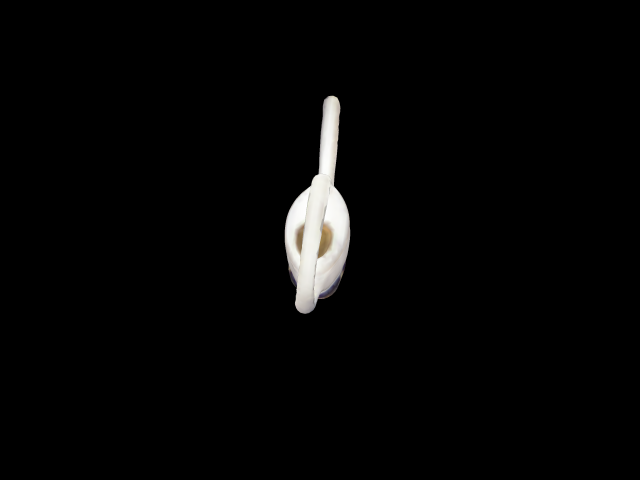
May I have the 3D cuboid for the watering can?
[{"bbox_3d":[0.003,-0.043,0.850,0.104,0.354,0.220,8,-23,3],"label":"watering can"}]
